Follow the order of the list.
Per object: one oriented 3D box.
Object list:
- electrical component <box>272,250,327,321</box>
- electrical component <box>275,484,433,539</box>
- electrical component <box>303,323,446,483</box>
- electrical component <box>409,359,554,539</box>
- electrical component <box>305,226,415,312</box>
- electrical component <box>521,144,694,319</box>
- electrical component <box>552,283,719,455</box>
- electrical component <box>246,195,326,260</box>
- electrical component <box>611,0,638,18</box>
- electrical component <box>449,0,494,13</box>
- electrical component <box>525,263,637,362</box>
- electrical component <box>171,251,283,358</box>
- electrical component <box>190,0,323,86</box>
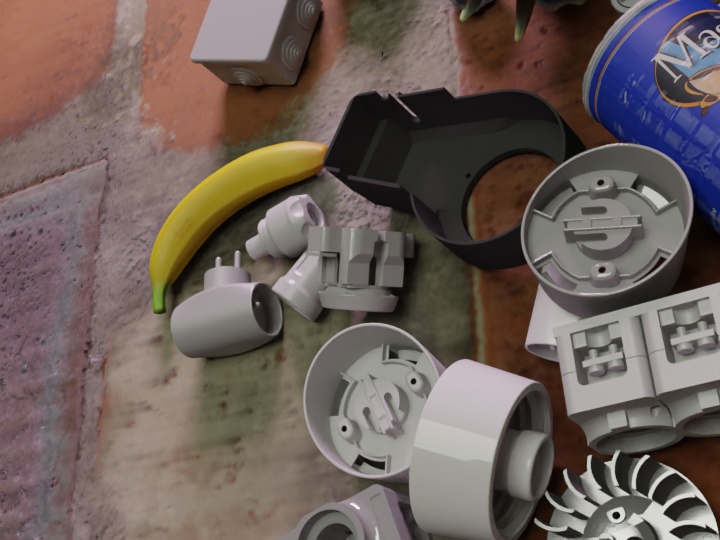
[{"bbox_3d":[-0.037,0.009,0.807,0.040,0.040,0.046,32,82,38],"label":"electrical component"},{"bbox_3d":[0.010,0.221,0.666,0.089,0.062,0.150,-32,55,17],"label":"electrical component"},{"bbox_3d":[0.017,0.091,0.718,0.099,0.064,0.099,-14,62,28],"label":"electrical component"},{"bbox_3d":[0.081,0.112,0.644,0.060,0.108,0.108,9,75,29],"label":"electrical component"},{"bbox_3d":[0.000,0.000,0.769,0.058,0.078,0.057,4,90,59],"label":"electrical component"},{"bbox_3d":[0.145,-0.021,0.634,0.099,0.064,0.099,-8,61,14],"label":"electrical component"},{"bbox_3d":[0.198,0.055,0.602,0.150,0.089,0.061,-18,60,25],"label":"electrical component"},{"bbox_3d":[-0.060,-0.029,0.835,0.062,0.043,0.043,-28,57,22],"label":"electrical component"},{"bbox_3d":[0.194,-0.171,0.722,0.044,0.065,0.044,-14,62,28],"label":"electrical component"},{"bbox_3d":[0.078,-0.232,0.838,0.043,0.043,0.062,-43,52,9],"label":"electrical component"},{"bbox_3d":[0.150,0.019,0.677,0.079,0.044,0.077,5,71,34],"label":"electrical component"},{"bbox_3d":[-0.104,0.023,0.840,0.077,0.043,0.079,-16,61,26],"label":"electrical component"},{"bbox_3d":[-0.088,-0.207,0.930,0.100,0.048,0.099,8,74,35],"label":"electrical component"}]
